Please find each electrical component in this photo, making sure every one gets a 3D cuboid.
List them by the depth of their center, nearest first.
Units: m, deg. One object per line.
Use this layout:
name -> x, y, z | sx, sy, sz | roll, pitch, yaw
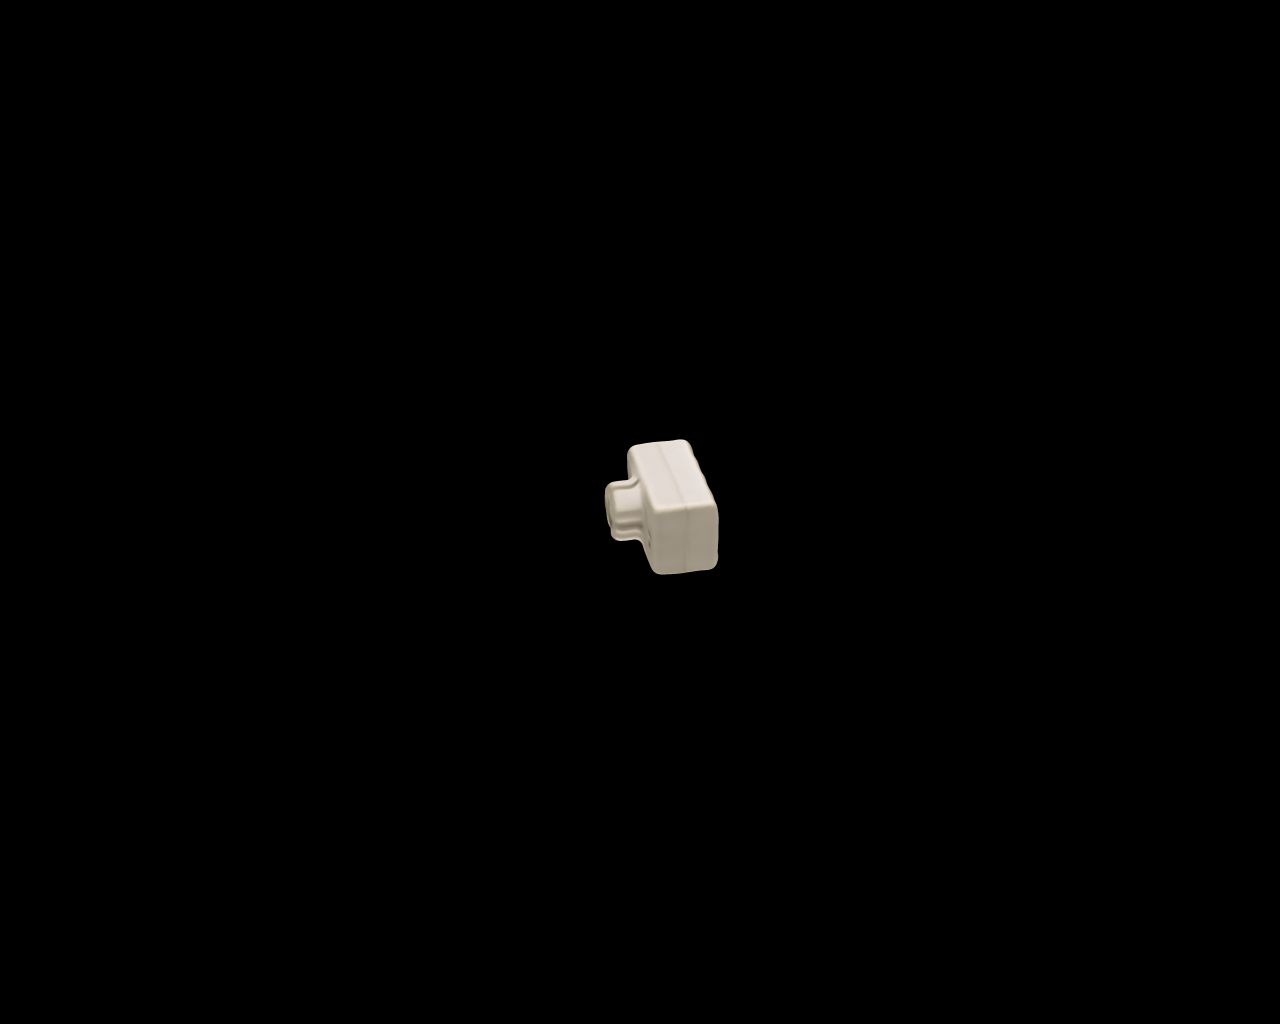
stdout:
electrical component -> 0.001, -0.003, 0.650 | 0.076, 0.047, 0.083 | -6, 33, -9
